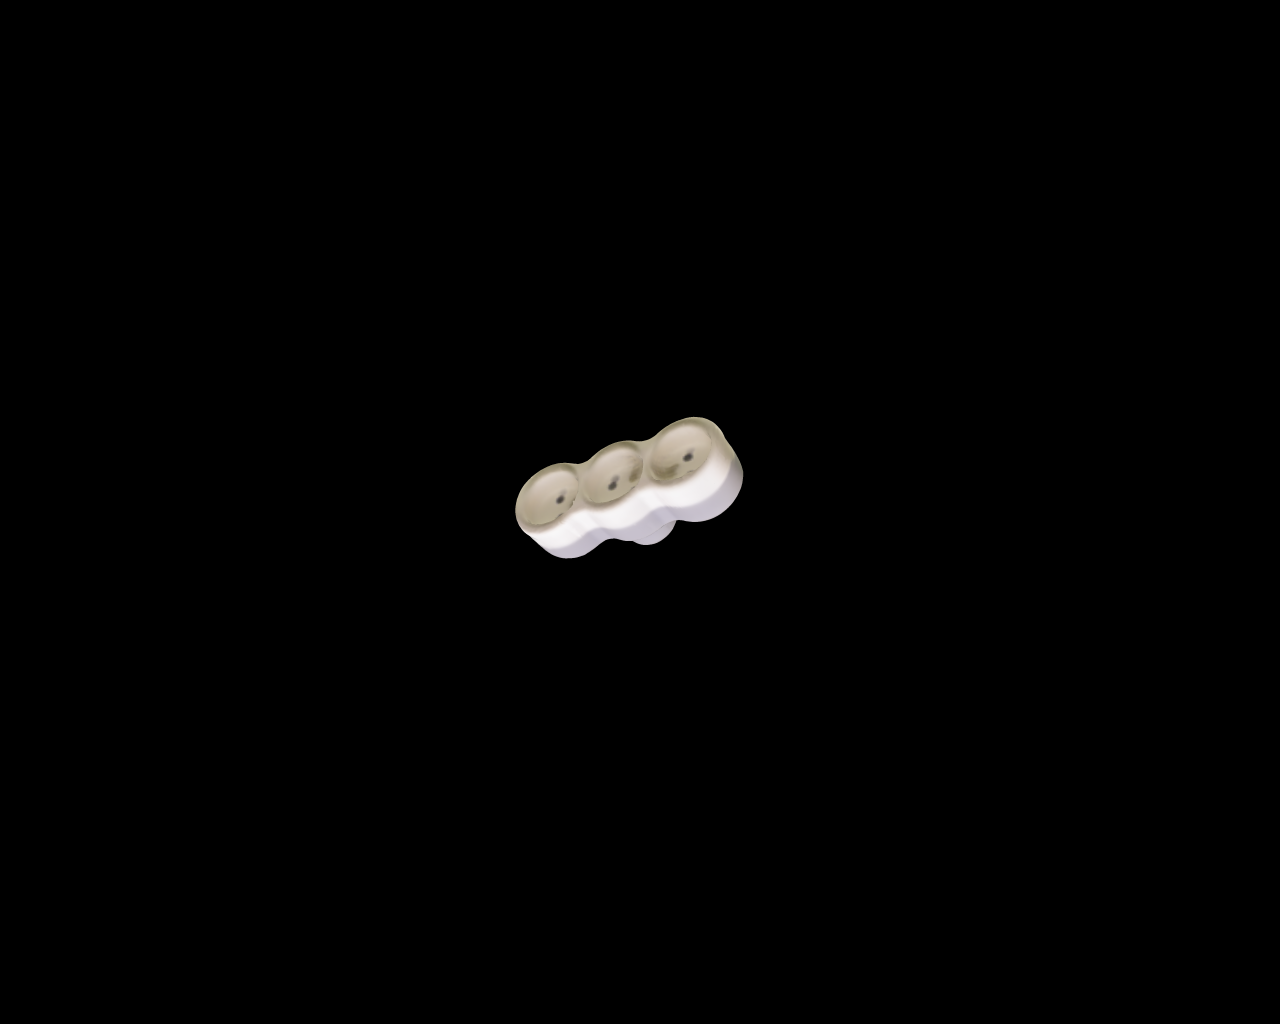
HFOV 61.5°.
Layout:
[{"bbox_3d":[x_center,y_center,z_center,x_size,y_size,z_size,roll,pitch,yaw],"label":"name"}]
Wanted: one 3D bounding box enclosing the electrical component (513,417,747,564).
[{"bbox_3d":[0.001,-0.003,0.650,0.138,0.052,0.073,-17,-40,22],"label":"electrical component"}]
